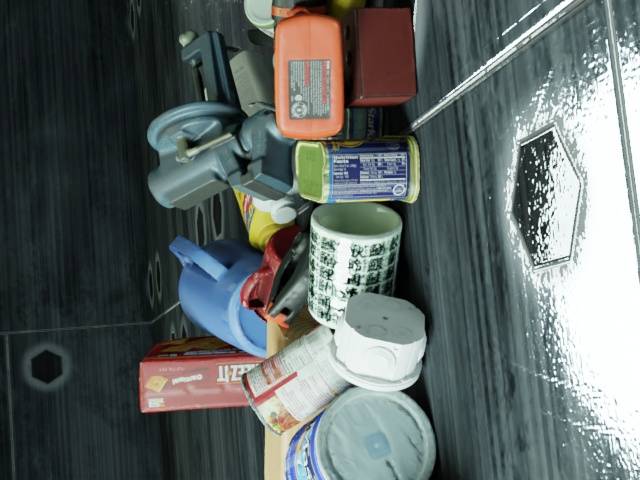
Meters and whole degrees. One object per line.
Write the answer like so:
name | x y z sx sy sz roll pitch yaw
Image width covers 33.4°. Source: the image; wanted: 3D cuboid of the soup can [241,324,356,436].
soup can | -0.013 0.127 0.993 0.068 0.102 0.068 55 -173 -11

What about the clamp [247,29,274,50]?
clamp | -0.039 -0.238 1.229 0.165 0.036 0.210 115 147 -49

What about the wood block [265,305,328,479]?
wood block | -0.005 0.176 1.099 0.091 0.090 0.206 -128 37 -67

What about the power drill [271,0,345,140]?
power drill | -0.014 -0.177 0.936 0.187 0.057 0.184 -96 3 -68

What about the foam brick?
foam brick | 0.048 -0.154 0.904 0.053 0.051 0.078 166 100 -75

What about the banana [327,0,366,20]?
banana | 0.032 -0.222 0.977 0.198 0.037 0.069 124 141 -66

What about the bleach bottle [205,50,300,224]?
bleach bottle | -0.075 -0.116 1.306 0.103 0.068 0.251 -42 45 28

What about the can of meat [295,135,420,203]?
can of meat | 0.030 -0.061 0.928 0.102 0.083 0.057 -158 66 -74

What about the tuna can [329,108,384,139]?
tuna can | 0.031 -0.116 1.010 0.086 0.033 0.086 177 90 -75

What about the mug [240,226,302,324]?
mug | -0.034 0.041 1.138 0.093 0.117 0.082 51 141 35

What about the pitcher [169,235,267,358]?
pitcher | -0.097 0.067 1.327 0.243 0.149 0.145 -166 73 -71

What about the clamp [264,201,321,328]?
clamp | -0.007 0.001 1.048 0.171 0.039 0.120 -58 13 3

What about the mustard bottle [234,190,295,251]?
mustard bottle | -0.070 -0.044 1.357 0.192 0.058 0.096 -110 28 -47

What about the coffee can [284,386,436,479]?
coffee can | 0.032 0.191 0.938 0.140 0.102 0.103 124 141 -67

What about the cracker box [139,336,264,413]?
cracker box | -0.143 0.170 1.395 0.214 0.164 0.072 -169 76 -87
